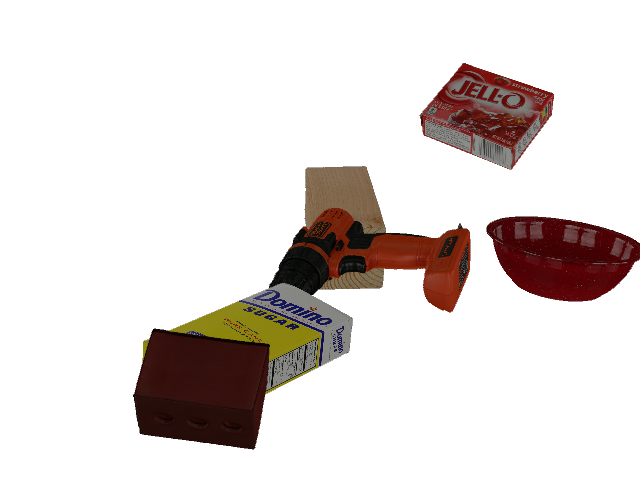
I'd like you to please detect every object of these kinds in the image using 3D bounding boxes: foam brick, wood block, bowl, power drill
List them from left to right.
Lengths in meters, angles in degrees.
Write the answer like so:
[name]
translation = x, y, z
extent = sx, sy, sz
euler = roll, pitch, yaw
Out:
[foam brick]
translation = -0.075, 0.096, 0.686
extent = 0.078, 0.051, 0.053
euler = 7, -40, 3
[wood block]
translation = 0.030, -0.021, 1.451
extent = 0.090, 0.090, 0.206
euler = -1, 26, -5
[power drill]
translation = 0.054, 0.027, 1.114
extent = 0.188, 0.057, 0.184
euler = 8, 32, 18
[bowl]
translation = 0.249, 0.022, 1.107
extent = 0.162, 0.055, 0.162
euler = 5, 17, -2

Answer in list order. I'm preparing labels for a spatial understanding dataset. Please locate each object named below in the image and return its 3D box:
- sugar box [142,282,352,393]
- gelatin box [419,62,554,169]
[sugar box]
translation = -0.063, 0.095, 0.958
extent = 0.093, 0.048, 0.175
euler = 26, 35, 35
[gelatin box]
translation = 0.140, -0.107, 0.902
extent = 0.089, 0.073, 0.030
euler = 25, -31, 26
